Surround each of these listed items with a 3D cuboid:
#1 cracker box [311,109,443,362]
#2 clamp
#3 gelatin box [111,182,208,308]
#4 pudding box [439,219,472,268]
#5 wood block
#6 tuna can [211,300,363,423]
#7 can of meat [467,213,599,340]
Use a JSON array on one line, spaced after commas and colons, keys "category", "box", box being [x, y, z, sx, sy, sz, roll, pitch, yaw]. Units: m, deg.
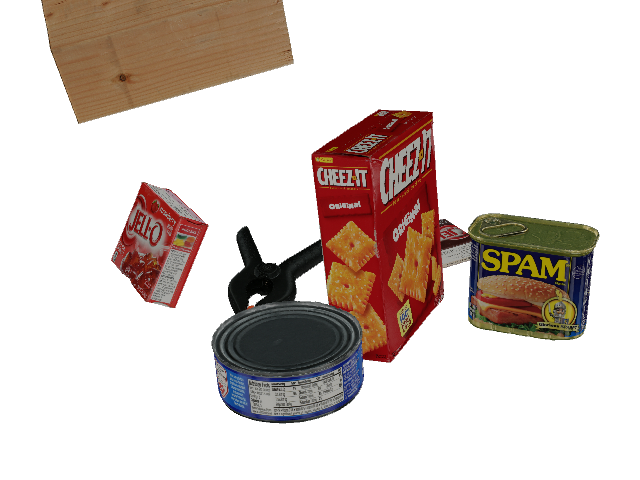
[{"category": "cracker box", "box": [0.066, -0.009, 1.079, 0.072, 0.214, 0.164, 5, 23, 26]}, {"category": "clamp", "box": [-0.051, 0.042, 1.254, 0.120, 0.039, 0.171, -2, 40, 10]}, {"category": "gelatin box", "box": [-0.130, 0.002, 0.852, 0.030, 0.073, 0.089, 16, 13, -35]}, {"category": "pudding box", "box": [0.165, 0.010, 1.605, 0.113, 0.039, 0.090, -18, 27, -20]}, {"category": "wood block", "box": [-0.139, -0.193, 0.979, 0.206, 0.090, 0.091, -16, -43, -5]}, {"category": "tuna can", "box": [-0.018, 0.068, 0.609, 0.086, 0.034, 0.086, -4, 23, 1]}, {"category": "can of meat", "box": [0.171, 0.030, 0.875, 0.102, 0.084, 0.057, 9, 25, 20]}]
